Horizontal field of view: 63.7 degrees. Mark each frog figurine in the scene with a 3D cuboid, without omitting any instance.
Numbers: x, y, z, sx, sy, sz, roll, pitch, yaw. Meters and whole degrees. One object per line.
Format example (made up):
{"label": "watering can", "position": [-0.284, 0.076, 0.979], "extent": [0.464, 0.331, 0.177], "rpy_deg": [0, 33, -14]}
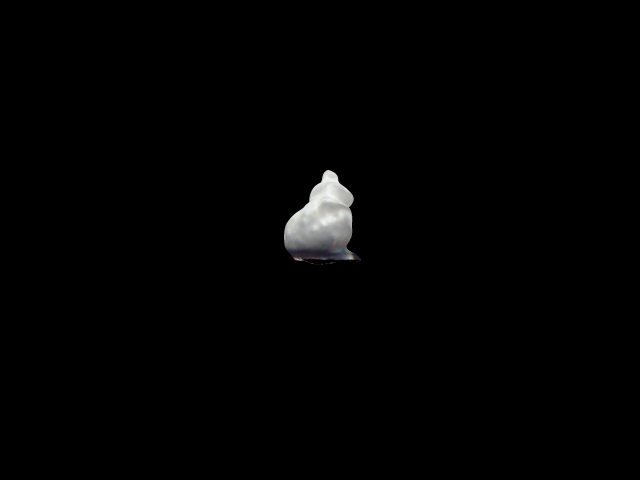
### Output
{"label": "frog figurine", "position": [0.003, -0.043, 0.850], "extent": [0.123, 0.161, 0.136], "rpy_deg": [4, -10, -20]}
